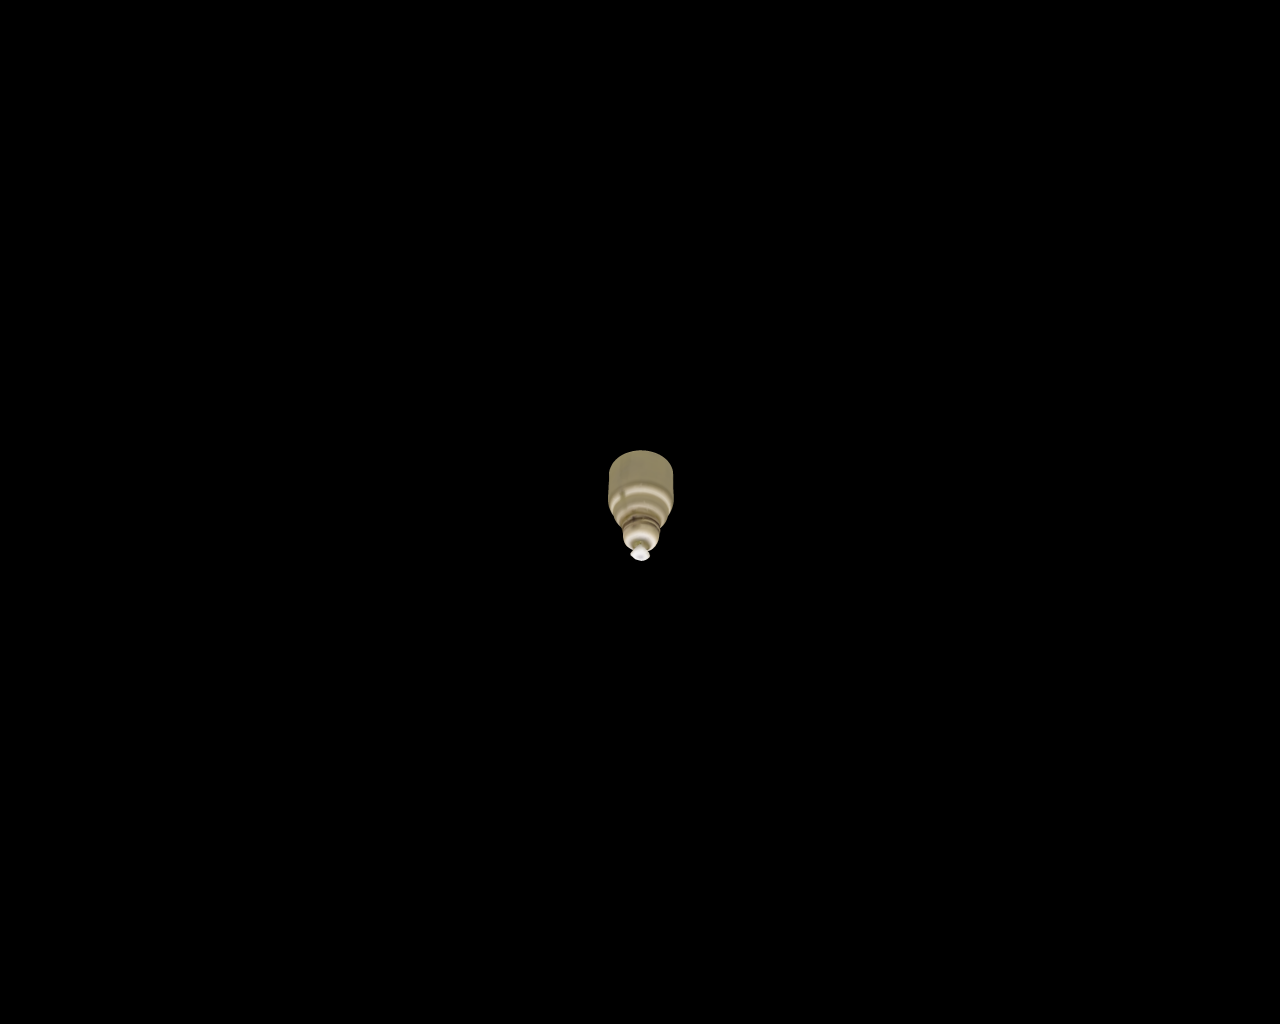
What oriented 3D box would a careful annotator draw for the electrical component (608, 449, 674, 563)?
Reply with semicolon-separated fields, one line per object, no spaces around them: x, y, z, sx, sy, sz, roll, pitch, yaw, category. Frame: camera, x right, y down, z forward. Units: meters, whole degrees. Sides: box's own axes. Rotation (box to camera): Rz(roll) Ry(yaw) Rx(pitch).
0.001;-0.003;0.650;0.040;0.078;0.040;0;-43;0;electrical component
